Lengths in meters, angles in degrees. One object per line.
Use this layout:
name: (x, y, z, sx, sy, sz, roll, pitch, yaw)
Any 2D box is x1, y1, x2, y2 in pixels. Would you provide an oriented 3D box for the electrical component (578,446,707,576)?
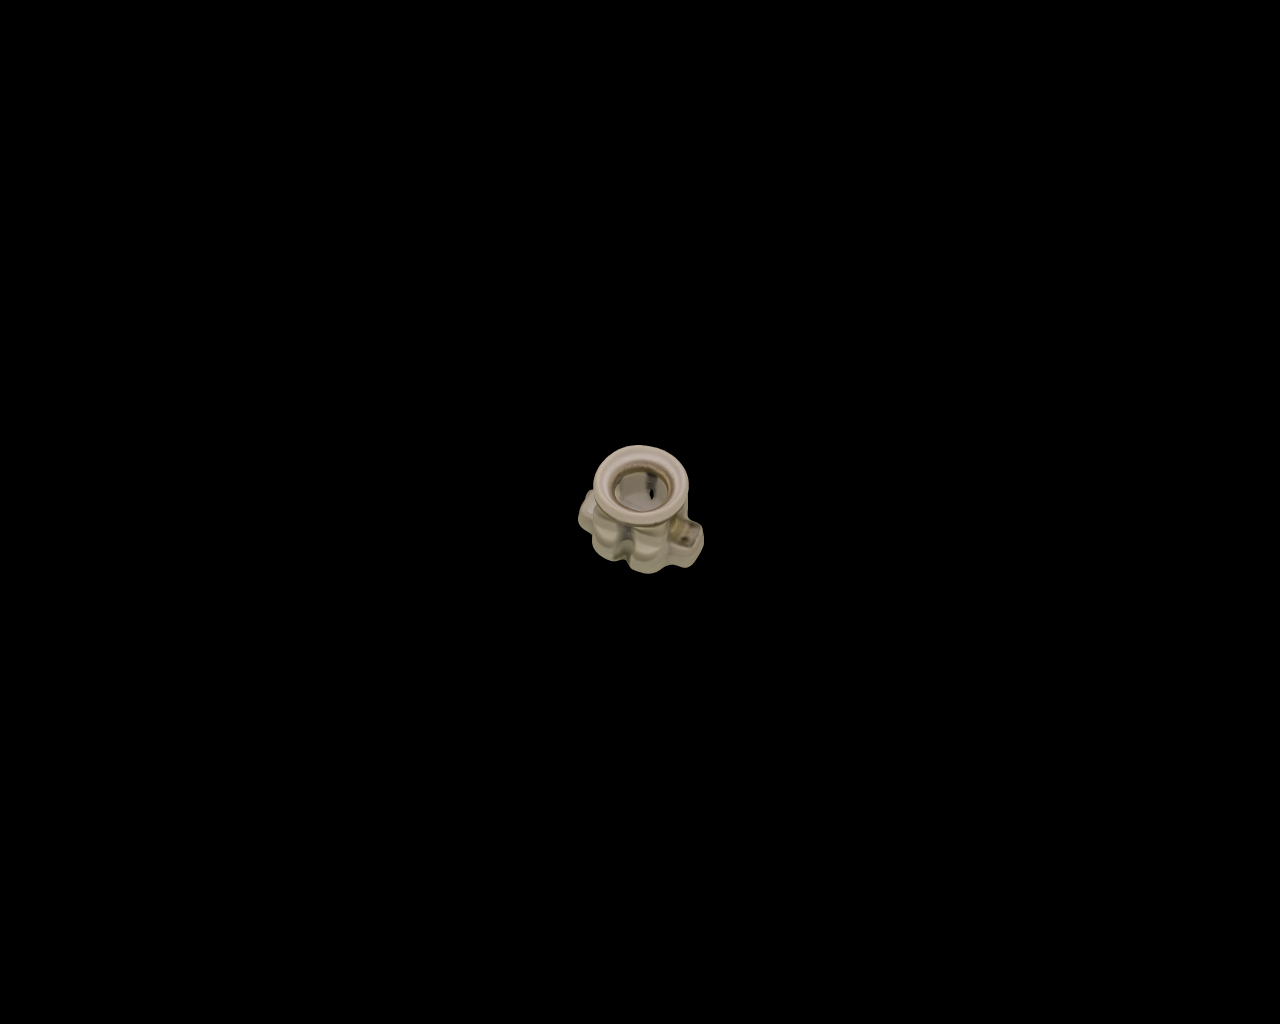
electrical component: (0.001, -0.003, 0.650, 0.078, 0.058, 0.056, 21, -34, 15)
